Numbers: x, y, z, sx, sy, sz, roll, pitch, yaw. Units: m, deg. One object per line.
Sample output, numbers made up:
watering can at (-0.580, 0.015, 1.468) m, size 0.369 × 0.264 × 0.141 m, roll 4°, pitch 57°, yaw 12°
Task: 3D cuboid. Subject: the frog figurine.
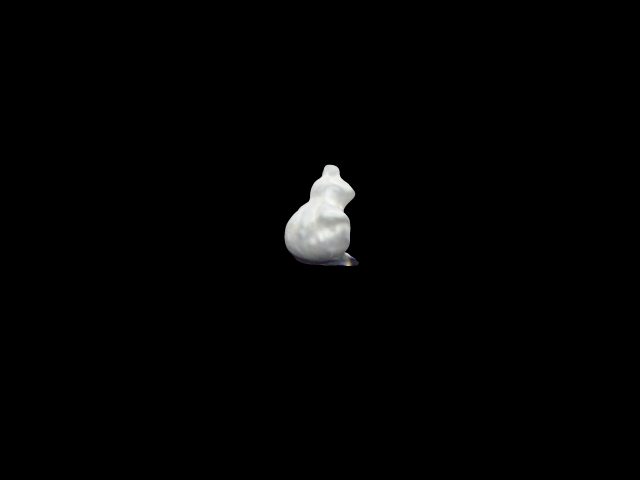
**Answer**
frog figurine at (0.003, -0.043, 0.850) m, size 0.123 × 0.158 × 0.138 m, roll -3°, pitch 13°, yaw -16°
